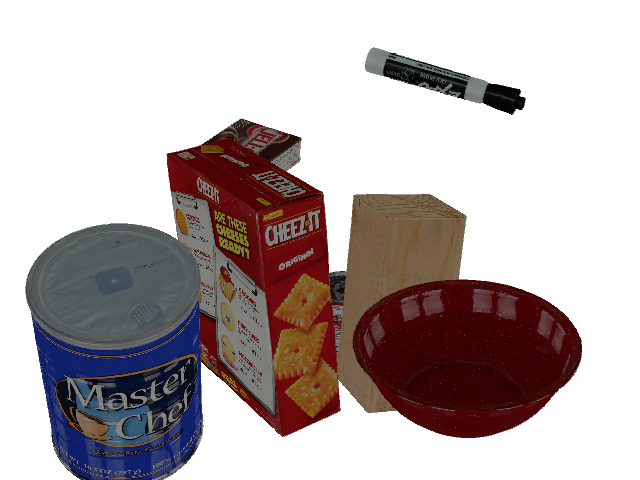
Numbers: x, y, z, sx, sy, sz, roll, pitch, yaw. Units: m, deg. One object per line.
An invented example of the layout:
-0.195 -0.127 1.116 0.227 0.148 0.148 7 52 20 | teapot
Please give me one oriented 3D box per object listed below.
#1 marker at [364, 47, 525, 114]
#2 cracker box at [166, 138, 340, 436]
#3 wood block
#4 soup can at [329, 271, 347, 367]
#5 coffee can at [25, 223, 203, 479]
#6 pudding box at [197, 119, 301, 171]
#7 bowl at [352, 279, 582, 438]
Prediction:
0.091 -0.117 0.781 0.121 0.020 0.020 19 6 17 | marker
-0.057 0.036 0.928 0.072 0.214 0.164 -19 31 -28 | cracker box
0.081 0.063 1.100 0.090 0.206 0.091 -1 18 -20 | wood block
0.027 0.099 1.308 0.068 0.102 0.068 0 30 0 | soup can
-0.126 0.074 0.678 0.103 0.140 0.103 2 42 -2 | coffee can
-0.089 -0.101 1.286 0.090 0.039 0.113 19 38 25 | pudding box
0.104 0.092 0.769 0.162 0.055 0.162 -2 30 1 | bowl
